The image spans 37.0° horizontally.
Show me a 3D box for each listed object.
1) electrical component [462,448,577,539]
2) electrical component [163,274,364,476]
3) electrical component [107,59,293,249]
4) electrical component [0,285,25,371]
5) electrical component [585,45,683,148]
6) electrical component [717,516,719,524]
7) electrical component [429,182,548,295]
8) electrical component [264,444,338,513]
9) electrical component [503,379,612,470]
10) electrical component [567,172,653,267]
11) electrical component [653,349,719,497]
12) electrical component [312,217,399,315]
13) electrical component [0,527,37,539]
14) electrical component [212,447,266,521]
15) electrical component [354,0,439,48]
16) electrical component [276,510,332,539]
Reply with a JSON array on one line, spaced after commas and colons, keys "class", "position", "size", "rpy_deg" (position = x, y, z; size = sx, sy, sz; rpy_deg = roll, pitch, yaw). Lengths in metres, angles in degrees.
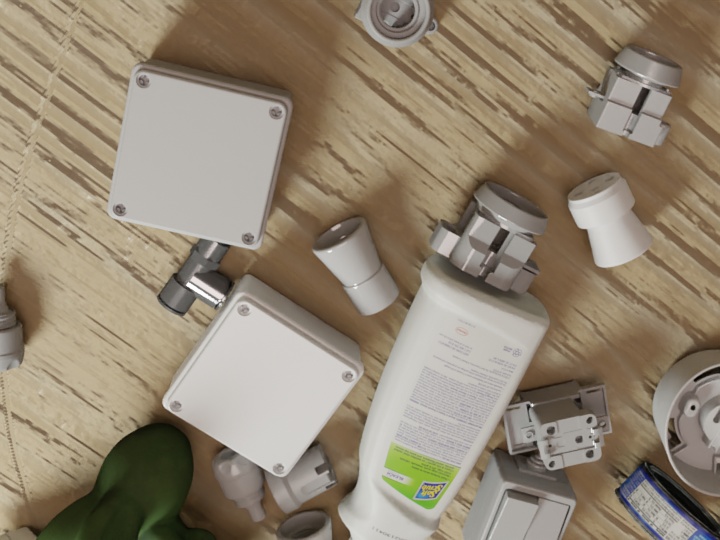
[{"class": "electrical component", "position": [0.125, 0.187, 0.833], "size": [0.062, 0.061, 0.096], "rpy_deg": [16, 106, -7]}, {"class": "electrical component", "position": [-0.071, 0.078, 0.796], "size": [0.109, 0.056, 0.108], "rpy_deg": [34, 103, -11]}, {"class": "electrical component", "position": [-0.109, -0.081, 0.745], "size": [0.109, 0.056, 0.108], "rpy_deg": [13, 106, -6]}, {"class": "electrical component", "position": [-0.266, 0.042, 0.791], "size": [0.035, 0.035, 0.061], "rpy_deg": [1, 105, -2]}, {"class": "electrical component", "position": [0.192, -0.123, 0.747], "size": [0.066, 0.048, 0.055], "rpy_deg": [19, 113, -8]}, {"class": "electrical component", "position": [0.303, 0.206, 0.855], "size": [0.078, 0.040, 0.040], "rpy_deg": [-34, 105, 9]}, {"class": "electrical component", "position": [0.098, -0.026, 0.768], "size": [0.078, 0.058, 0.057], "rpy_deg": [26, 108, -9]}, {"class": "electrical component", "position": [-0.045, 0.160, 0.832], "size": [0.046, 0.040, 0.040], "rpy_deg": [-27, 106, 1]}, {"class": "electrical component", "position": [0.151, 0.117, 0.811], "size": [0.081, 0.063, 0.042], "rpy_deg": [-13, 106, 0]}, {"class": "electrical component", "position": [0.179, -0.036, 0.774], "size": [0.045, 0.045, 0.055], "rpy_deg": [-27, 106, 7]}, {"class": "electrical component", "position": [0.272, 0.112, 0.812], "size": [0.099, 0.064, 0.099], "rpy_deg": [0, 107, -1]}, {"class": "electrical component", "position": [0.000, 0.000, 0.783], "size": [0.044, 0.044, 0.065], "rpy_deg": [-28, 111, 7]}, {"class": "electrical component", "position": [-0.241, 0.237, 0.837], "size": [0.076, 0.083, 0.047], "rpy_deg": [-12, 112, -38]}, {"class": "electrical component", "position": [-0.090, 0.167, 0.835], "size": [0.035, 0.035, 0.061], "rpy_deg": [-20, 109, 5]}, {"class": "electrical component", "position": [0.024, -0.175, 0.720], "size": [0.066, 0.055, 0.048], "rpy_deg": [26, 105, -9]}, {"class": "electrical component", "position": [-0.038, 0.225, 0.849], "size": [0.045, 0.045, 0.055], "rpy_deg": [-14, 108, 3]}]
